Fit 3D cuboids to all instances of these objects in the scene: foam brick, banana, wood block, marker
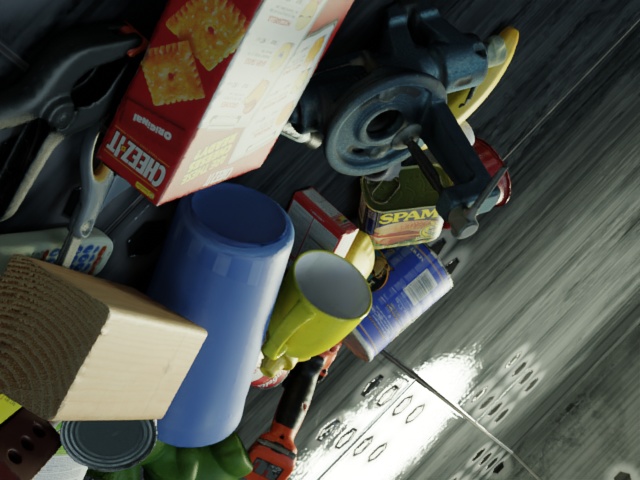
[{"bbox_3d":[-0.275,0.190,0.944,0.051,0.053,0.078,-35,-170,23],"label":"foam brick"},{"bbox_3d":[0.145,-0.153,1.159,0.197,0.037,0.069,-40,155,-12],"label":"banana"},{"bbox_3d":[-0.176,0.083,0.833,0.091,0.090,0.206,-62,164,-2],"label":"wood block"},{"bbox_3d":[-0.030,-0.105,0.983,0.020,0.020,0.121,-51,154,10],"label":"marker"}]

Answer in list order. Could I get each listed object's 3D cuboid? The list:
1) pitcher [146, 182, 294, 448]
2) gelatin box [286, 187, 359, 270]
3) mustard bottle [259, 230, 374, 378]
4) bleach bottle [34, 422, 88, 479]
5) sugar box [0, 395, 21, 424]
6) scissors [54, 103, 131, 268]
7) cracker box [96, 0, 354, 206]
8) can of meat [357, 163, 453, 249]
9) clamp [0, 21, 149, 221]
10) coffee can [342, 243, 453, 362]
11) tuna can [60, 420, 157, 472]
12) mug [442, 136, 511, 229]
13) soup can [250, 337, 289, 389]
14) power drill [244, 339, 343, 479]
[{"bbox_3d":[-0.102,0.065,1.014,0.144,0.149,0.243,10,126,-17],"label":"pitcher"},{"bbox_3d":[-0.007,0.001,1.113,0.030,0.073,0.089,-21,145,-45],"label":"gelatin box"},{"bbox_3d":[-0.009,0.076,1.176,0.191,0.058,0.096,-54,164,-33],"label":"mustard bottle"},{"bbox_3d":[-0.255,0.194,1.037,0.102,0.068,0.251,2,126,-52],"label":"bleach bottle"},{"bbox_3d":[-0.339,0.166,0.885,0.176,0.048,0.093,-43,155,-10],"label":"sugar box"},{"bbox_3d":[-0.174,-0.022,0.846,0.096,0.016,0.202,-17,131,-58],"label":"scissors"},{"bbox_3d":[-0.059,-0.143,0.791,0.214,0.072,0.164,-58,166,25],"label":"cracker box"},{"bbox_3d":[0.093,-0.036,1.201,0.102,0.057,0.084,-7,149,-8],"label":"can of meat"},{"bbox_3d":[-0.193,-0.094,0.728,0.171,0.039,0.120,-48,161,-4],"label":"clamp"},{"bbox_3d":[0.077,0.066,1.305,0.140,0.103,0.103,-41,155,-12],"label":"coffee can"},{"bbox_3d":[-0.190,0.166,0.963,0.086,0.034,0.086,-3,120,-6],"label":"tuna can"},{"bbox_3d":[0.160,-0.063,1.274,0.081,0.093,0.117,-29,-174,-23],"label":"mug"},{"bbox_3d":[-0.081,0.127,1.197,0.068,0.069,0.102,-47,154,4],"label":"soup can"},{"bbox_3d":[-0.038,0.203,1.297,0.185,0.057,0.187,114,-1,-59],"label":"power drill"}]
